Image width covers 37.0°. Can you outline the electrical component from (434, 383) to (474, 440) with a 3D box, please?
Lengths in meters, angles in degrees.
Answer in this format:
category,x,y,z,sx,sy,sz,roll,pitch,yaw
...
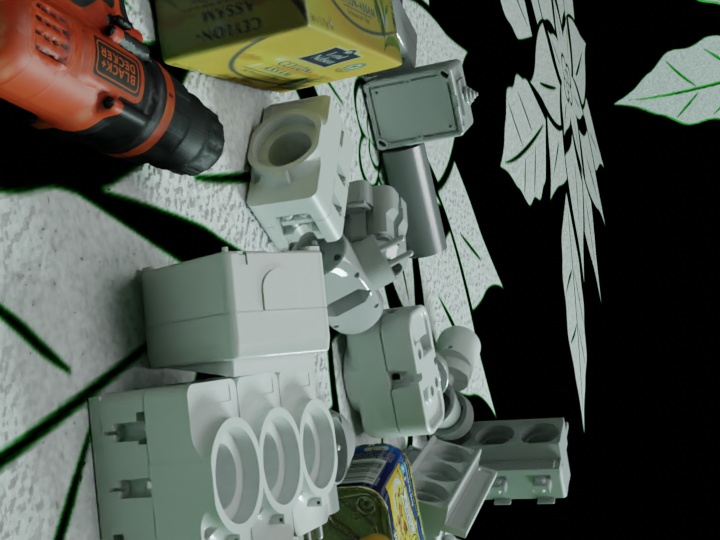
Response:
category,x,y,z,sx,sy,sz,roll,pitch,yaw
electrical component,0.074,0.125,0.965,0.055,0.045,0.045,42,44,-55

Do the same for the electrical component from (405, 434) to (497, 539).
category,x,y,z,sx,sy,sz,roll,pitch,yaw
electrical component,0.059,0.189,0.874,0.121,0.079,0.063,-33,136,-68

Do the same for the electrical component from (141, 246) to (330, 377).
category,x,y,z,sx,sy,sz,roll,pitch,yaw
electrical component,-0.068,0.025,0.554,0.062,0.096,0.061,-2,84,-41

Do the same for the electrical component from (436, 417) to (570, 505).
category,x,y,z,sx,sy,sz,roll,pitch,yaw
electrical component,0.129,0.176,0.989,0.078,0.121,0.063,-56,137,-62

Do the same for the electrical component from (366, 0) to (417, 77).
category,x,y,z,sx,sy,sz,roll,pitch,yaw
electrical component,0.018,-0.222,0.945,0.065,0.047,0.076,53,35,-52

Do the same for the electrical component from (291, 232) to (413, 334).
category,x,y,z,sx,sy,sz,roll,pitch,yaw
electrical component,0.000,0.000,0.767,0.077,0.079,0.043,58,6,-49

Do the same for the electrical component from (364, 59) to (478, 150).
category,x,y,z,sx,sy,sz,roll,pitch,yaw
electrical component,0.060,-0.150,0.961,0.061,0.096,0.061,-50,129,-65

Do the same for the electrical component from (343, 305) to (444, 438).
category,x,y,z,sx,sy,sz,roll,pitch,yaw
electrical component,0.025,0.079,0.830,0.054,0.059,0.095,-30,111,-69

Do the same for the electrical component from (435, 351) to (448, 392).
category,x,y,z,sx,sy,sz,roll,pitch,yaw
electrical component,0.046,0.096,0.906,0.055,0.048,0.066,-45,125,-57

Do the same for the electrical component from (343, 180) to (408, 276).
category,x,y,z,sx,sy,sz,roll,pitch,yaw
electrical component,0.007,-0.027,0.826,0.078,0.058,0.057,43,40,-61

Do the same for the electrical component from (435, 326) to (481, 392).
category,x,y,z,sx,sy,sz,roll,pitch,yaw
electrical component,0.087,0.090,1.021,0.081,0.043,0.043,-56,134,-62

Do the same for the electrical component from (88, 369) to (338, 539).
category,x,y,z,sx,sy,sz,roll,pitch,yaw
electrical component,-0.068,0.101,0.561,0.150,0.062,0.089,4,78,-70

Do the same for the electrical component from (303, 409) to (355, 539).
category,x,y,z,sx,sy,sz,roll,pitch,yaw
electrical component,-0.033,0.132,0.673,0.077,0.044,0.079,-7,89,-70

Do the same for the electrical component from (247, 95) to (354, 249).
category,x,y,z,sx,sy,sz,roll,pitch,yaw
electrical component,-0.040,-0.069,0.720,0.055,0.050,0.089,60,29,-49
